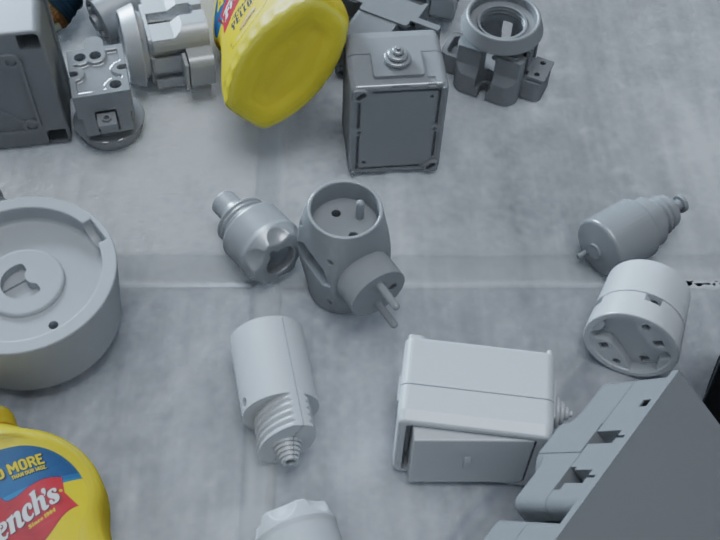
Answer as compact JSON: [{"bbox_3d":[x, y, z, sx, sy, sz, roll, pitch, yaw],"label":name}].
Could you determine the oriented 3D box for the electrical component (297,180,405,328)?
[{"bbox_3d":[0.000,0.000,0.631,0.043,0.077,0.079,-26,60,-19],"label":"electrical component"}]

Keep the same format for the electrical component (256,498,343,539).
[{"bbox_3d":[-0.026,0.151,0.543,0.043,0.043,0.062,-14,57,-12],"label":"electrical component"}]

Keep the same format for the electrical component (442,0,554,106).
[{"bbox_3d":[0.098,-0.158,0.760,0.078,0.057,0.058,22,57,13],"label":"electrical component"}]

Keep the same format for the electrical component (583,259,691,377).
[{"bbox_3d":[0.165,0.027,0.632,0.055,0.055,0.047,20,53,12],"label":"electrical component"}]

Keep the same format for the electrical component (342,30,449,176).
[{"bbox_3d":[0.021,-0.116,0.703,0.062,0.096,0.061,-4,54,-5],"label":"electrical component"}]

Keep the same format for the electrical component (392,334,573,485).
[{"bbox_3d":[0.067,0.081,0.584,0.096,0.061,0.061,6,54,3],"label":"electrical component"}]

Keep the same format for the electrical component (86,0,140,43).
[{"bbox_3d":[-0.167,-0.195,0.789,0.065,0.044,0.044,-33,61,-17],"label":"electrical component"}]

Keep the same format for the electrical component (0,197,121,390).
[{"bbox_3d":[-0.191,0.018,0.622,0.108,0.060,0.108,1,54,-1],"label":"electrical component"}]

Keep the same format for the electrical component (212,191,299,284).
[{"bbox_3d":[-0.067,-0.025,0.668,0.043,0.043,0.062,-33,60,-23],"label":"electrical component"}]

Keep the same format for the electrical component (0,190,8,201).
[{"bbox_3d":[-0.235,-0.033,0.669,0.062,0.048,0.048,25,57,7],"label":"electrical component"}]

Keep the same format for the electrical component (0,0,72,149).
[{"bbox_3d":[-0.251,-0.130,0.698,0.109,0.108,0.056,-7,58,-7],"label":"electrical component"}]

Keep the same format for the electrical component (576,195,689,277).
[{"bbox_3d":[0.174,-0.026,0.678,0.078,0.040,0.040,-27,60,-20],"label":"electrical component"}]

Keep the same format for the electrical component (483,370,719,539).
[{"bbox_3d":[0.112,0.151,0.506,0.186,0.060,0.105,-45,103,-28],"label":"electrical component"}]

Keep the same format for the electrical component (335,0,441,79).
[{"bbox_3d":[0.014,-0.163,0.771,0.081,0.042,0.063,23,60,15],"label":"electrical component"}]

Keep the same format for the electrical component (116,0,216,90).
[{"bbox_3d":[-0.138,-0.160,0.754,0.057,0.058,0.078,-12,56,-13],"label":"electrical component"}]

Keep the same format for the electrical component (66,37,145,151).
[{"bbox_3d":[-0.171,-0.113,0.720,0.048,0.055,0.066,-11,55,-9],"label":"electrical component"}]

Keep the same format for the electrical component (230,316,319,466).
[{"bbox_3d":[-0.046,0.071,0.599,0.043,0.043,0.081,-9,55,-8],"label":"electrical component"}]

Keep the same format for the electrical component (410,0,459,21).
[{"bbox_3d":[0.050,-0.226,0.807,0.057,0.058,0.078,14,55,5],"label":"electrical component"}]
